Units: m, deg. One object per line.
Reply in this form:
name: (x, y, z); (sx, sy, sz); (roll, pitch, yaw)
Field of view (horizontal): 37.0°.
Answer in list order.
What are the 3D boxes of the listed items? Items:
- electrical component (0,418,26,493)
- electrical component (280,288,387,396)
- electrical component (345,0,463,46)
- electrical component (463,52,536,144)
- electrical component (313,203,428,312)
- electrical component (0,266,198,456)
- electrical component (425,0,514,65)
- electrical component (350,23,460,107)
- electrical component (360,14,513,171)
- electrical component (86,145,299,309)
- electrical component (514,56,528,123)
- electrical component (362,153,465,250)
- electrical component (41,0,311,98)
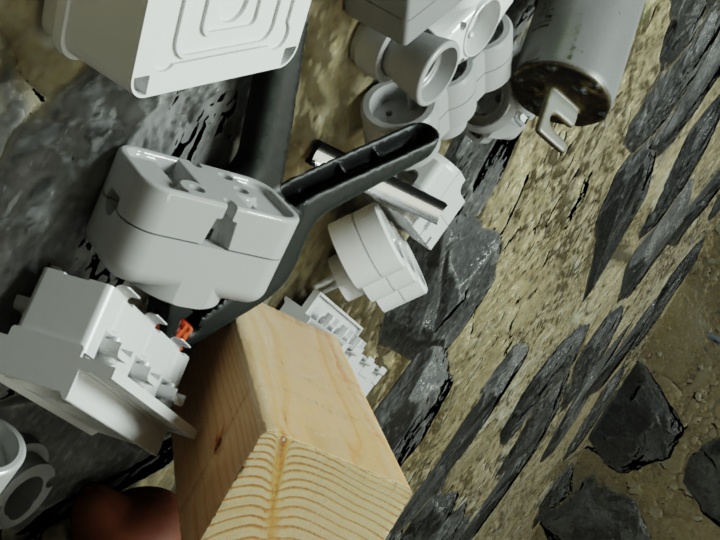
electrical component: (-0.203, 0.112, 0.553); (0.044, 0.044, 0.065); (-21, 144, -56)
electrical component: (-0.028, 0.069, 0.833); (0.078, 0.063, 0.121); (-54, 158, -4)
electrical component: (0.030, -0.183, 0.619); (0.066, 0.047, 0.076); (-43, 155, -30)
electrical component: (0.103, -0.133, 0.828); (0.078, 0.058, 0.057); (-48, 161, 23)
electrical component: (0.000, 0.000, 0.810); (0.074, 0.052, 0.138); (-25, 162, 7)
electrical component: (-0.135, 0.049, 0.565); (0.121, 0.079, 0.063); (65, 42, -66)
electrical component: (0.063, -0.179, 0.698); (0.077, 0.044, 0.079); (-47, 156, -23)
electrical component: (0.028, -0.134, 0.672); (0.045, 0.055, 0.045); (-45, 156, -26)
electrical component: (0.056, -0.116, 0.752); (0.138, 0.052, 0.073); (-47, 151, -24)
electrical component: (-0.088, -0.019, 0.556); (0.095, 0.053, 0.059); (13, 112, -39)
electrical component: (0.134, -0.151, 0.888); (0.055, 0.048, 0.066); (-26, 144, -39)
electrical component: (0.042, -0.061, 0.812); (0.055, 0.050, 0.089); (-55, 158, -3)
electrical component: (-0.074, -0.127, 0.464); (0.113, 0.057, 0.078); (-27, 144, -51)
